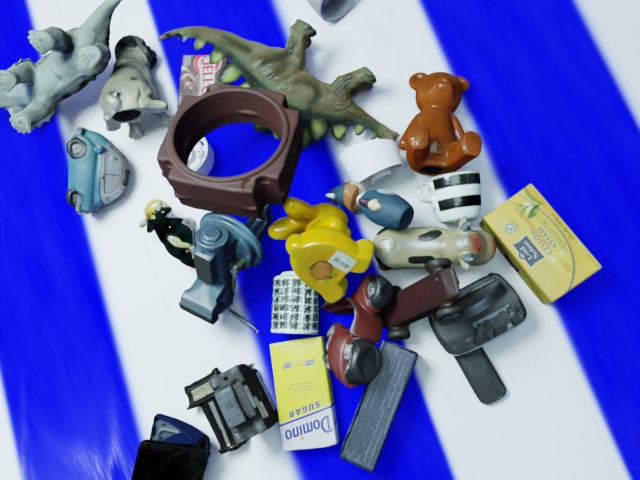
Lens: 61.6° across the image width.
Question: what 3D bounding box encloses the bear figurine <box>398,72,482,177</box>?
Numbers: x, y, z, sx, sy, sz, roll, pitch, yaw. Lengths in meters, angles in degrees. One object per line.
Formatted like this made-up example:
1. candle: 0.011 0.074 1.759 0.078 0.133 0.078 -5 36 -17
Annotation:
1. bear figurine: 0.201 -0.209 0.888 0.120 0.132 0.196 10 77 1

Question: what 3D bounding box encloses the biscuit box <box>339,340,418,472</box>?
1. biscuit box: 0.095 0.266 0.872 0.063 0.059 0.202 22 85 11

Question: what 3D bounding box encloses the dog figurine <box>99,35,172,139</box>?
1. dog figurine: -0.358 -0.304 0.991 0.121 0.172 0.190 -17 86 -4

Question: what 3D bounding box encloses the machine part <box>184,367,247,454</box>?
1. machine part: -0.177 0.298 0.927 0.084 0.039 0.139 -31 75 -5

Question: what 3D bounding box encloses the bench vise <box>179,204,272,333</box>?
1. bench vise: -0.142 0.019 0.913 0.129 0.223 0.240 17 52 21

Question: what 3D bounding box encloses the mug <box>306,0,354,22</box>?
1. mug: 0.011 -0.479 0.997 0.109 0.080 0.107 -44 68 6

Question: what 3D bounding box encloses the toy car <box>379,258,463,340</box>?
1. toy car: 0.156 0.094 0.833 0.053 0.202 0.089 4 65 -27

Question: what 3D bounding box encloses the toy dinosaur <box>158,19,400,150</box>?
1. toy dinosaur: -0.068 -0.287 0.959 0.472 0.105 0.198 35 89 9

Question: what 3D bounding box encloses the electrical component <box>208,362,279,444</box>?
1. electrical component: -0.124 0.262 0.873 0.058 0.134 0.115 -31 75 3

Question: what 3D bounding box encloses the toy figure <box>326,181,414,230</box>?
1. toy figure: 0.078 -0.060 0.873 0.155 0.064 0.058 26 66 34

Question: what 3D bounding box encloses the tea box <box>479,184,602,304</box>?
1. tea box: 0.350 0.007 0.866 0.098 0.068 0.170 -38 78 2

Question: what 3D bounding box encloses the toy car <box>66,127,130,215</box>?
1. toy car: -0.411 -0.126 1.005 0.103 0.109 0.161 2 90 -8

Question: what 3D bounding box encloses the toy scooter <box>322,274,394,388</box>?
1. toy scooter: 0.046 0.142 0.872 0.135 0.075 0.184 -3 66 49

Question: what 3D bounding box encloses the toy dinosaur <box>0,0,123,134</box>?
1. toy dinosaur: -0.468 -0.319 0.983 0.405 0.192 0.131 -28 117 12

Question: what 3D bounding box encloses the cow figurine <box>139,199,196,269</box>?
1. cow figurine: -0.266 -0.015 0.962 0.167 0.098 0.068 37 95 13

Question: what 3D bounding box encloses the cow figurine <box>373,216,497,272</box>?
1. cow figurine: 0.182 0.010 0.865 0.195 0.127 0.085 0 84 12

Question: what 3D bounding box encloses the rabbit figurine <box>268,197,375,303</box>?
1. rabbit figurine: -0.002 -0.003 0.886 0.162 0.173 0.121 24 125 -8

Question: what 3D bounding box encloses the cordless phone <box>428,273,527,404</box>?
1. cordless phone: 0.273 0.160 0.860 0.147 0.089 0.184 -29 89 3

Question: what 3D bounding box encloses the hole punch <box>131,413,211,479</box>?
1. hole punch: -0.246 0.364 0.901 0.116 0.092 0.142 15 100 -10

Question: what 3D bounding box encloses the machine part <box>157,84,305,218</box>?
1. machine part: -0.136 -0.144 0.844 0.202 0.087 0.201 10 63 10
